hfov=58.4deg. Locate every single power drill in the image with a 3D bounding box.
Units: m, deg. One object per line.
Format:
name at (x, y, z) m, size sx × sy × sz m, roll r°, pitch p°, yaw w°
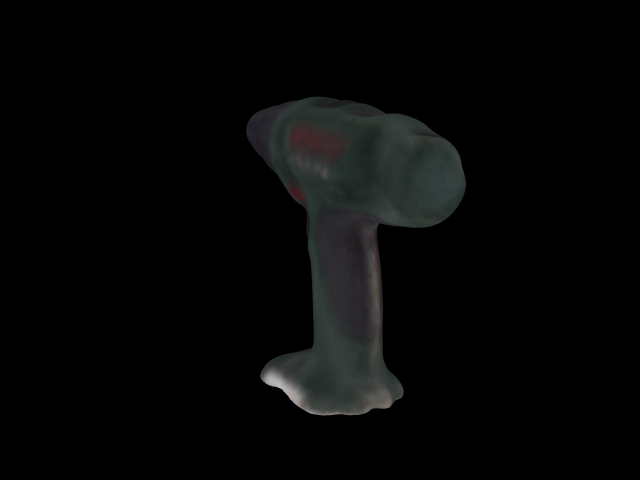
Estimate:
power drill at (0.004, 0.001, 0.400) m, size 0.076 × 0.208 × 0.228 m, roll -3°, pitch 5°, yaw -31°
